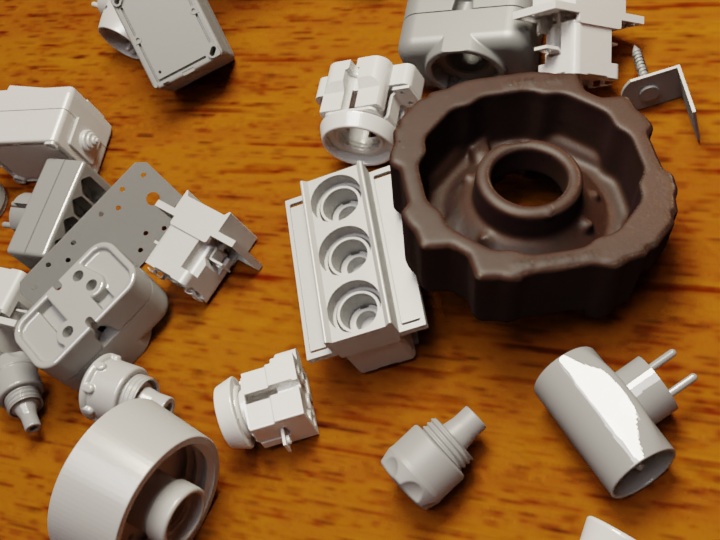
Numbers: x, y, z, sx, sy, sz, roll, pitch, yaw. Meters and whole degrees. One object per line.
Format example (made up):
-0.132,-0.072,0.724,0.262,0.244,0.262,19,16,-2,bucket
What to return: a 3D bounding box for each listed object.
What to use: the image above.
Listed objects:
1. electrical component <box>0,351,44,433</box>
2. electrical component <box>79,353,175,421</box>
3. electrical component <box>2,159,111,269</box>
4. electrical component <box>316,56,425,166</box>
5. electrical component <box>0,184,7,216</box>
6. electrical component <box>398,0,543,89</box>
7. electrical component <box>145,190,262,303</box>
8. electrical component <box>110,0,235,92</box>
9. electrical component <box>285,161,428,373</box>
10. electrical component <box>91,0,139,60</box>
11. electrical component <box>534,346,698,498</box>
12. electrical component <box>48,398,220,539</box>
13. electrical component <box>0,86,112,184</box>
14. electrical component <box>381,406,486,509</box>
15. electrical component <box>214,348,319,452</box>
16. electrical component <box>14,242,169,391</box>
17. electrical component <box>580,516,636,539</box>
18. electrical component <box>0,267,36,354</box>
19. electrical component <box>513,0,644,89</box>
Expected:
-0.245,0.090,0.776,0.035,0.035,0.061,-34,58,3,electrical component
-0.157,0.087,0.736,0.062,0.048,0.048,15,71,21,electrical component
-0.246,-0.040,0.838,0.076,0.047,0.083,7,67,25,electrical component
0.004,-0.111,0.765,0.078,0.058,0.057,-4,61,30,electrical component
-0.322,-0.065,0.878,0.045,0.055,0.045,-10,61,18,electrical component
0.079,-0.163,0.763,0.095,0.053,0.059,1,64,23,electrical component
-0.116,-0.015,0.774,0.081,0.042,0.063,27,80,32,electrical component
-0.149,-0.197,0.853,0.062,0.061,0.096,-26,94,8,electrical component
0.000,0.000,0.704,0.079,0.063,0.121,-18,59,13,electrical component
-0.197,-0.227,0.918,0.079,0.043,0.077,21,74,30,electrical component
0.153,0.075,0.612,0.079,0.043,0.077,-35,56,2,electrical component
-0.131,0.140,0.661,0.060,0.108,0.108,22,74,24,electrical component
-0.248,-0.111,0.867,0.096,0.061,0.061,1,64,23,electrical component
0.047,0.108,0.639,0.062,0.043,0.043,-42,56,-4,electrical component
-0.061,0.088,0.695,0.055,0.048,0.066,-17,58,5,electrical component
-0.187,0.036,0.766,0.095,0.059,0.054,-46,56,-5,electrical component
0.127,0.171,0.575,0.044,0.044,0.065,26,81,31,electrical component
-0.273,0.031,0.815,0.081,0.042,0.063,10,67,26,electrical component
0.146,-0.156,0.720,0.042,0.081,0.063,3,93,58,electrical component
